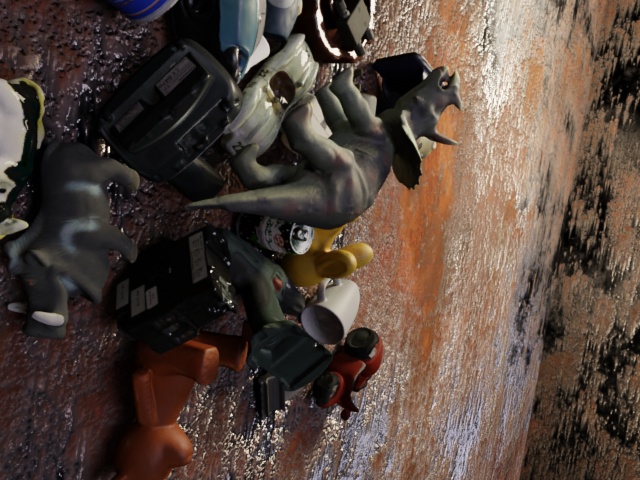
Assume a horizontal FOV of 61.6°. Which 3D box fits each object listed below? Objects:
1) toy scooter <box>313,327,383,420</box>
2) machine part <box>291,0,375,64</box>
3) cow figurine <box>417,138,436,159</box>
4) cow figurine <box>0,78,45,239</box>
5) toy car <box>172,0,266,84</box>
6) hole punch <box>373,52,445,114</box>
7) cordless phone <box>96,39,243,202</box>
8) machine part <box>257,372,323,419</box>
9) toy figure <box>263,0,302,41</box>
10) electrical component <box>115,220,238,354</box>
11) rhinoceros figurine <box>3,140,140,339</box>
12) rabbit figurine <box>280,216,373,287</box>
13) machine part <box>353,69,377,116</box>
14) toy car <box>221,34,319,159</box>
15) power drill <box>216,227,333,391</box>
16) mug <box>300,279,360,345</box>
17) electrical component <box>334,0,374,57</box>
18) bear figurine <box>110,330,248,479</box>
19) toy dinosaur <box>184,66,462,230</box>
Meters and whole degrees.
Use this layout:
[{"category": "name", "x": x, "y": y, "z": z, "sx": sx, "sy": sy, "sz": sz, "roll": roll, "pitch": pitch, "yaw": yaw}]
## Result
[{"category": "toy scooter", "x": 0.060, "y": 0.259, "z": 1.003, "sx": 0.184, "sy": 0.075, "sz": 0.135, "roll": -43, "pitch": 131, "yaw": -34}, {"category": "machine part", "x": 0.019, "y": -0.346, "z": 0.792, "sx": 0.179, "sy": 0.056, "sz": 0.179, "roll": -19, "pitch": 113, "yaw": -51}, {"category": "cow figurine", "x": 0.147, "y": -0.177, "z": 0.952, "sx": 0.195, "sy": 0.127, "sz": 0.085, "roll": -10, "pitch": 105, "yaw": -55}, {"category": "cow figurine", "x": -0.285, "y": -0.058, "z": 0.456, "sx": 0.098, "sy": 0.068, "sz": 0.167, "roll": -7, "pitch": 106, "yaw": -59}, {"category": "toy car", "x": -0.105, "y": -0.259, "z": 0.605, "sx": 0.103, "sy": 0.109, "sz": 0.161, "roll": -37, "pitch": 132, "yaw": -51}, {"category": "hole punch", "x": 0.148, "y": -0.250, "z": 0.935, "sx": 0.115, "sy": 0.142, "sz": 0.092, "roll": 30, "pitch": 73, "yaw": -39}, {"category": "cordless phone", "x": -0.137, "y": -0.115, "z": 0.603, "sx": 0.146, "sy": 0.089, "sz": 0.184, "roll": -44, "pitch": 149, "yaw": 0}, {"category": "machine part", "x": -0.050, "y": 0.227, "z": 0.876, "sx": 0.139, "sy": 0.039, "sz": 0.084, "roll": -21, "pitch": 111, "yaw": -47}, {"category": "toy figure", "x": -0.049, "y": -0.340, "z": 0.695, "sx": 0.064, "sy": 0.058, "sz": 0.154, "roll": 5, "pitch": 97, "yaw": -44}, {"category": "electrical component", "x": -0.162, "y": 0.054, "z": 0.593, "sx": 0.058, "sy": 0.134, "sz": 0.115, "roll": 56, "pitch": 13, "yaw": -43}, {"category": "rhinoceros figurine", "x": -0.242, "y": 0.001, "z": 0.521, "sx": 0.112, "sy": 0.073, "sz": 0.190, "roll": 7, "pitch": 94, "yaw": -55}, {"category": "rabbit figurine", "x": -0.002, "y": -0.002, "z": 0.804, "sx": 0.122, "sy": 0.163, "sz": 0.173, "roll": -27, "pitch": 139, "yaw": -61}, {"category": "machine part", "x": 0.044, "y": -0.148, "z": 0.864, "sx": 0.079, "sy": 0.079, "sz": 0.243, "roll": -6, "pitch": 103, "yaw": -53}, {"category": "toy car", "x": -0.068, "y": -0.190, "z": 0.716, "sx": 0.202, "sy": 0.056, "sz": 0.073, "roll": -60, "pitch": 141, "yaw": -23}, {"category": "power drill", "x": -0.058, "y": 0.090, "z": 0.699, "sx": 0.086, "sy": 0.207, "sz": 0.231, "roll": -36, "pitch": 131, "yaw": 9}, {"category": "mug", "x": 0.022, "y": 0.104, "z": 0.912, "sx": 0.107, "sy": 0.081, "sz": 0.109, "roll": -47, "pitch": 128, "yaw": -51}, {"category": "electrical component", "x": 0.050, "y": -0.315, "z": 0.774, "sx": 0.093, "sy": 0.021, "sz": 0.063, "roll": 52, "pitch": 56, "yaw": -46}, {"category": "bear figurine", "x": -0.172, "y": 0.205, "z": 0.629, "sx": 0.120, "sy": 0.132, "sz": 0.195, "roll": 18, "pitch": 78, "yaw": -72}, {"category": "toy dinosaur", "x": 0.026, "y": -0.090, "z": 0.679, "sx": 0.192, "sy": 0.131, "sz": 0.405, "roll": 50, "pitch": 61, "yaw": -11}]
